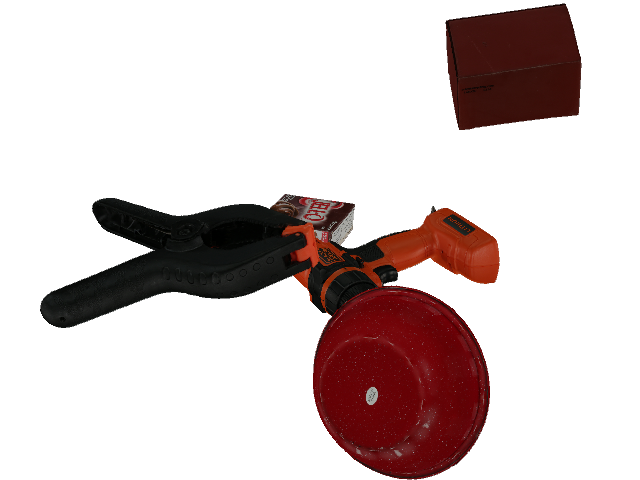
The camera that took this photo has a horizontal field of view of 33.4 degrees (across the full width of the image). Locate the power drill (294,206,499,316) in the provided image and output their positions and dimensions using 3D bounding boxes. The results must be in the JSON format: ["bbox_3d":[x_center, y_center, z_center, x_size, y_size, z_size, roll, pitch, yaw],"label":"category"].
[{"bbox_3d":[0.079,0.029,1.049,0.187,0.057,0.185,-13,29,-23],"label":"power drill"}]

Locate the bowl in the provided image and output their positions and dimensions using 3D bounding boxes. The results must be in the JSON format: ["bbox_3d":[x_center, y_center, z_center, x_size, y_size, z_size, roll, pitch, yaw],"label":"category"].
[{"bbox_3d":[0.052,0.119,0.862,0.162,0.162,0.055,0,3,30],"label":"bowl"}]

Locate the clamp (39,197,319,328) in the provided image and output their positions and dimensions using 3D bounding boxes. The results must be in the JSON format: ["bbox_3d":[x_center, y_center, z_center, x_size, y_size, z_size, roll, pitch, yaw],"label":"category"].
[{"bbox_3d":[-0.090,0.014,0.671,0.172,0.039,0.120,0,43,21],"label":"clamp"}]

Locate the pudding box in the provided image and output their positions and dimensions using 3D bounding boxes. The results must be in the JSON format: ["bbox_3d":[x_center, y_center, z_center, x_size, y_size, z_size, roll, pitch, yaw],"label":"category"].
[{"bbox_3d":[-0.016,-0.018,1.252,0.090,0.039,0.113,7,23,13],"label":"pudding box"}]

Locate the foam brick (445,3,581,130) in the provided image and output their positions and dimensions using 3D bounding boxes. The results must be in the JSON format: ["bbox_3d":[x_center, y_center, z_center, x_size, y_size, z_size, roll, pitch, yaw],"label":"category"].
[{"bbox_3d":[0.121,-0.110,0.675,0.078,0.051,0.053,-6,-35,5],"label":"foam brick"}]
